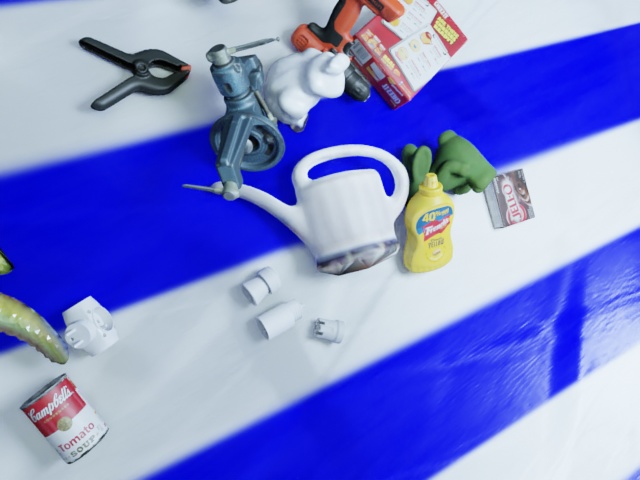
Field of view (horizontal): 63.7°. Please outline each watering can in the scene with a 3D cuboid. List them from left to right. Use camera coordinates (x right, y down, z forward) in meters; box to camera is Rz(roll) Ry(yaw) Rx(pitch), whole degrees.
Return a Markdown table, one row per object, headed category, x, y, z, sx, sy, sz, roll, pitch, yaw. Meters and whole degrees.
| category | x | y | z | sx | sy | sz | roll | pitch | yaw |
| --- | --- | --- | --- | --- | --- | --- | --- | --- | --- |
| watering can | 0.003 | -0.045 | 0.894 | 0.349 | 0.103 | 0.226 | -14 | 82 | -13 |

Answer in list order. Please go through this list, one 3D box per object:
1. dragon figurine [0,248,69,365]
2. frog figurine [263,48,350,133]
| category | x | y | z | sx | sy | sz | roll | pitch | yaw |
| --- | --- | --- | --- | --- | --- | --- | --- | --- | --- |
| dragon figurine | -0.523 | 0.049 | 0.624 | 0.246 | 0.121 | 0.408 | -36 | 97 | -30 |
| frog figurine | -0.027 | -0.270 | 0.878 | 0.122 | 0.158 | 0.139 | 36 | 72 | -14 |
